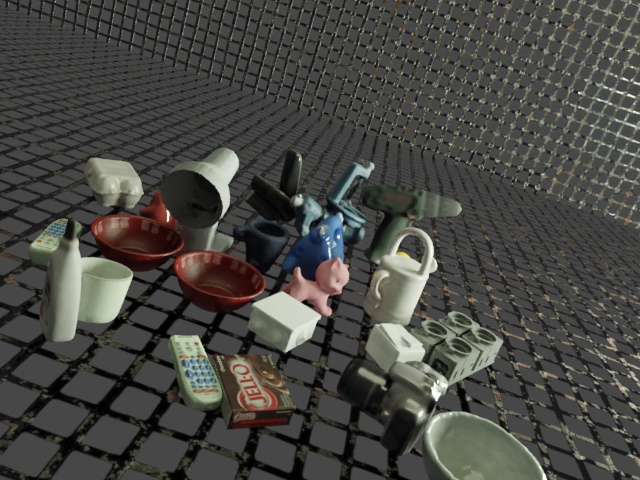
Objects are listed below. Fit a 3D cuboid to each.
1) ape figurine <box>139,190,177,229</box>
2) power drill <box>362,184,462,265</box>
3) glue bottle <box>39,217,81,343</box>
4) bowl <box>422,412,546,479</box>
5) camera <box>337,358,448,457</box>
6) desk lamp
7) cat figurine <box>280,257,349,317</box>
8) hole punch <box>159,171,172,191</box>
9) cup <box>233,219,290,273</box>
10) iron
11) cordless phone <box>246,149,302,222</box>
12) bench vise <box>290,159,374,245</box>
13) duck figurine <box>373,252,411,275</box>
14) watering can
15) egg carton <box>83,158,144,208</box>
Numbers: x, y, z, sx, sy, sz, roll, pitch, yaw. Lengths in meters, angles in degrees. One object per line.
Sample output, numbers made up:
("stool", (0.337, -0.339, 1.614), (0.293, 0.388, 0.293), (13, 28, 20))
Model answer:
("ape figurine", (-0.323, -0.058, 1.157), (0.078, 0.092, 0.076), (11, 23, -20))
("power drill", (0.200, -0.034, 1.389), (0.229, 0.208, 0.076), (21, 21, 3))
("glue bottle", (-0.344, 0.048, 0.768), (0.037, 0.173, 0.077), (0, 28, -40))
("bowl", (0.201, 0.306, 0.743), (0.167, 0.075, 0.167), (17, 21, -6))
("camera", (0.106, 0.218, 0.841), (0.136, 0.101, 0.143), (27, 22, 19))
("desk lamp", (-0.222, -0.065, 1.094), (0.118, 0.213, 0.203), (20, 21, 2))
("cat figurine", (0.000, 0.077, 1.071), (0.128, 0.118, 0.067), (7, 24, -29))
("hole punch", (-0.316, -0.129, 1.338), (0.101, 0.091, 0.108), (5, 25, -33))
("cup", (-0.126, 0.016, 1.143), (0.118, 0.095, 0.091), (6, 25, -32))
("iron", (0.011, 0.004, 1.225), (0.118, 0.141, 0.259), (22, 21, 8))
("cordless phone", (-0.104, -0.151, 1.446), (0.094, 0.185, 0.147), (-5, 31, -46))
("bench vise", (0.042, -0.093, 1.382), (0.208, 0.220, 0.121), (0, 28, -41))
("duck figurine", (0.177, 0.071, 1.283), (0.104, 0.086, 0.078), (27, 22, 18))
("watering can", (0.166, 0.064, 1.140), (0.100, 0.194, 0.173), (26, 22, 16))
("egg carton", (-0.452, -0.127, 1.246), (0.107, 0.069, 0.149), (3, 27, -36))
